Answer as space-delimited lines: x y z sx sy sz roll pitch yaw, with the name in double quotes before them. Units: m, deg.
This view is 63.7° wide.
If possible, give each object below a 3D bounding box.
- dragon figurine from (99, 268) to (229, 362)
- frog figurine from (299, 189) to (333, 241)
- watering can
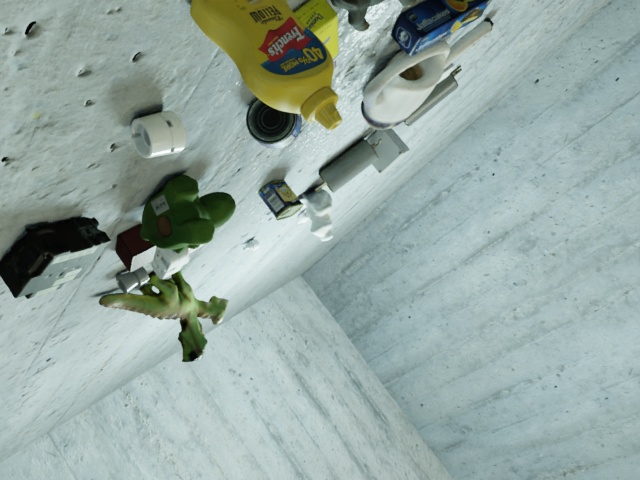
"dragon figurine" -0.364 0.196 1.308 0.121 0.243 0.413 -36 176 23
"frog figurine" 0.005 -0.083 1.645 0.124 0.160 0.135 -35 172 -26
"watering can" 0.216 -0.354 1.116 0.352 0.104 0.220 -31 172 -28
